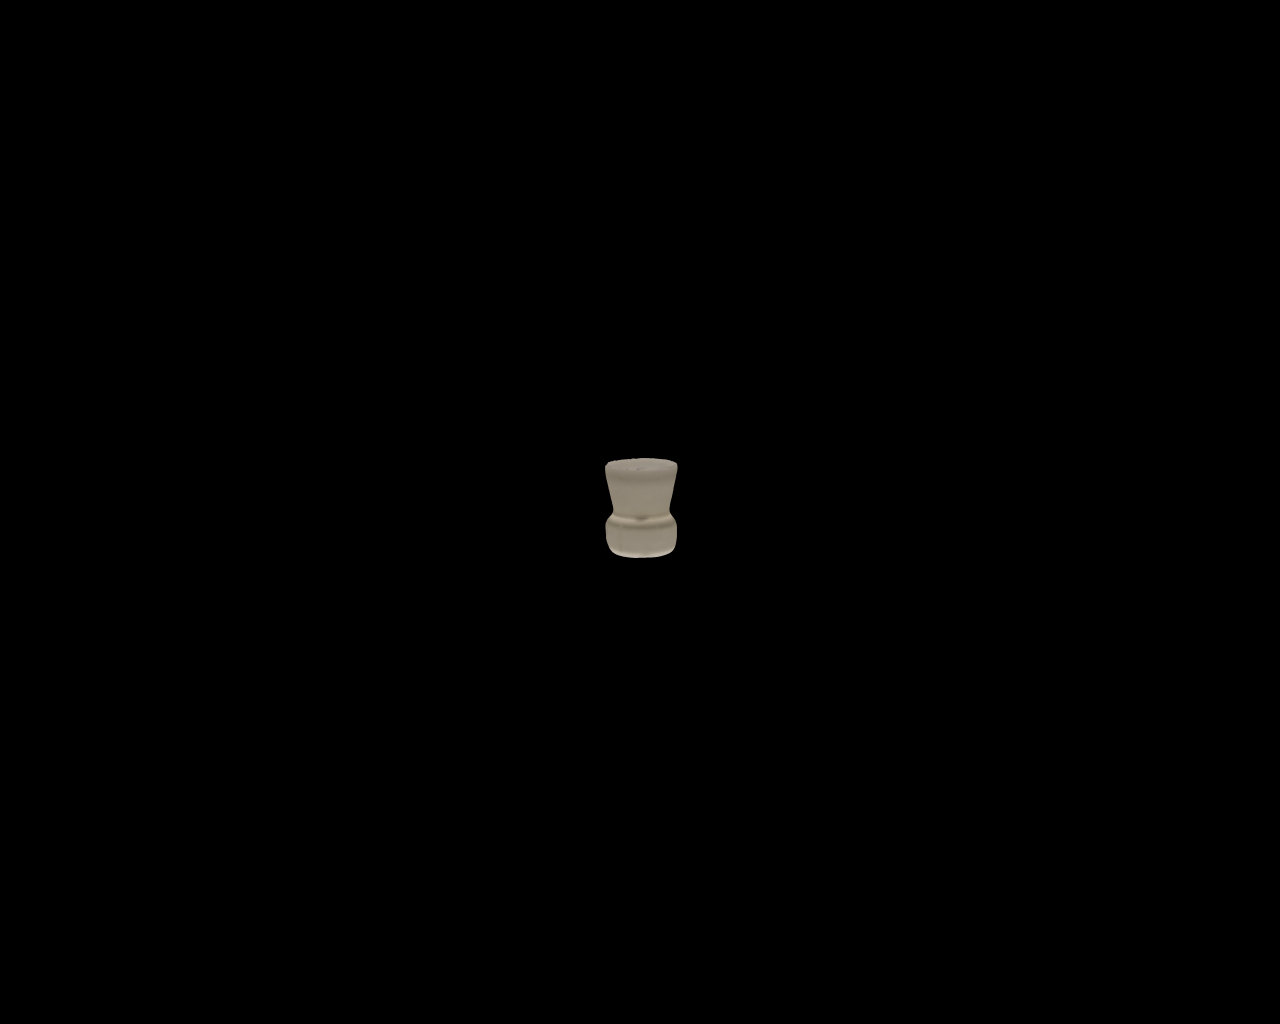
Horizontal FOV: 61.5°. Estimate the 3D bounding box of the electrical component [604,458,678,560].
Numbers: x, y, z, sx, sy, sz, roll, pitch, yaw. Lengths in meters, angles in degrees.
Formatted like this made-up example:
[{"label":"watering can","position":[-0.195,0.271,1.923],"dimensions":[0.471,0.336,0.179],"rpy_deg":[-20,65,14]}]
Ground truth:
[{"label":"electrical component","position":[0.001,-0.003,0.650],"dimensions":[0.045,0.055,0.045],"rpy_deg":[0,11,0]}]
